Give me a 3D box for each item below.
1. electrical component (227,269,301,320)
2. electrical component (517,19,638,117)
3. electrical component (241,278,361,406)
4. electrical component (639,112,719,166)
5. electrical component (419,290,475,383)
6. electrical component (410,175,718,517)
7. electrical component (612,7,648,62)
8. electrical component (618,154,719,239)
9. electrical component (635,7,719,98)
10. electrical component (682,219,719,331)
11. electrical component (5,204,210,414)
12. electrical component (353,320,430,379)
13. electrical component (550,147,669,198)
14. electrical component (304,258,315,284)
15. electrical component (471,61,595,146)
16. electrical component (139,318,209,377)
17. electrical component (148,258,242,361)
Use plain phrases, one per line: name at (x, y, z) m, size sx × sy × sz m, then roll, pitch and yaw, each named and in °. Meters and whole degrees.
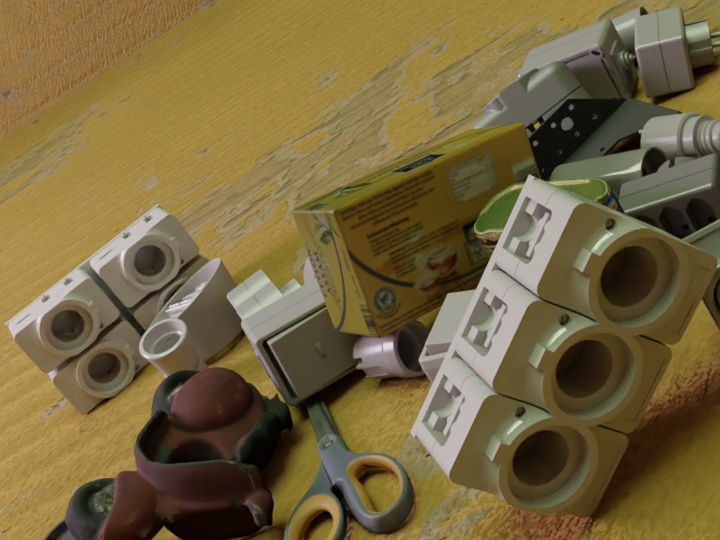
electrical component at (-0.059, 0.032, 0.895) m, size 0.074 × 0.052 × 0.138 m, roll -37°, pitch 24°, yaw -5°
electrical component at (0.196, -0.173, 0.934) m, size 0.096 × 0.061 × 0.061 m, roll -17°, pitch 30°, yaw 35°
electrical component at (-0.030, 0.048, 0.799) m, size 0.096 × 0.061 × 0.061 m, roll -30°, pitch 20°, yaw -8°
electrical component at (0.235, -0.091, 0.758) m, size 0.078 × 0.040 × 0.040 m, roll 0°, pitch 42°, yaw 52°
electrical component at (0.093, 0.045, 0.665) m, size 0.096 × 0.061 × 0.061 m, roll -16°, pitch 30°, yaw 36°
electrical component at (0.103, 0.042, 0.544) m, size 0.150 × 0.089 × 0.061 m, roll -66°, pitch 24°, yaw 10°
electrical component at (0.225, -0.202, 0.974) m, size 0.081 × 0.043 × 0.043 m, roll -20°, pitch 28°, yaw 31°
electrical component at (0.210, -0.048, 0.702) m, size 0.066 × 0.047 × 0.076 m, roll -19°, pitch 29°, yaw 32°
electrical component at (0.268, -0.183, 0.880) m, size 0.077 × 0.047 × 0.065 m, roll -10°, pitch 32°, yaw 21°
electrical component at (0.239, -0.010, 0.571) m, size 0.121 × 0.078 × 0.063 m, roll -29°, pitch 3°, yaw 12°
electrical component at (-0.230, 0.038, 1.040) m, size 0.186 × 0.105 × 0.060 m, roll -40°, pitch 24°, yaw -12°
electrical component at (0.023, 0.058, 0.759) m, size 0.046 × 0.040 × 0.040 m, roll -16°, pitch 30°, yaw 46°
electrical component at (0.170, -0.048, 0.758) m, size 0.077 × 0.044 × 0.079 m, roll -8°, pitch 36°, yaw 46°
electrical component at (0.000, 0.000, 0.847) m, size 0.080 × 0.080 × 0.051 m, roll -21°, pitch 22°, yaw 29°
electrical component at (0.142, -0.126, 0.891) m, size 0.095 × 0.059 × 0.054 m, roll -38°, pitch -3°, yaw 12°
electrical component at (-0.153, 0.078, 0.915) m, size 0.044 × 0.065 × 0.044 m, roll -15°, pitch 42°, yaw 13°
electrical component at (-0.151, 0.040, 0.985) m, size 0.099 × 0.064 × 0.099 m, roll -28°, pitch 25°, yaw 15°
